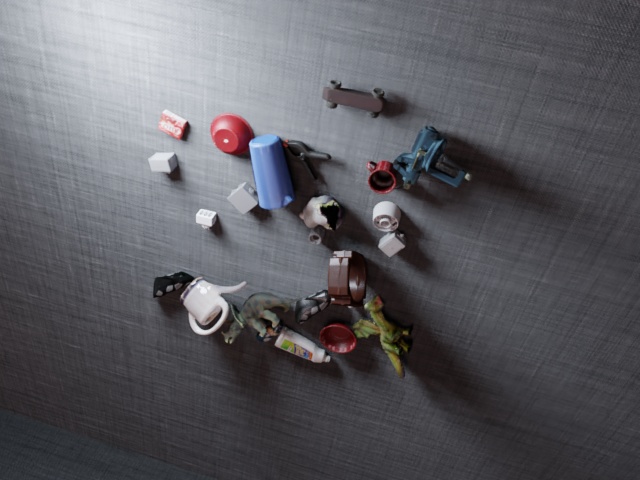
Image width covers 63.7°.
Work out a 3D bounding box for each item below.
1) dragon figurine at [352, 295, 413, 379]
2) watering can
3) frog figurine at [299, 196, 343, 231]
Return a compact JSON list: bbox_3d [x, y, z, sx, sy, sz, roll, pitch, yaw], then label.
[{"bbox_3d":[0.251,0.404,2.141,0.244,0.124,0.401,17,126,26],"label":"dragon figurine"},{"bbox_3d":[-0.465,0.246,2.200,0.226,0.104,0.344,43,108,14],"label":"watering can"},{"bbox_3d":[0.006,-0.094,1.874,0.136,0.124,0.159,38,162,-21],"label":"frog figurine"}]
